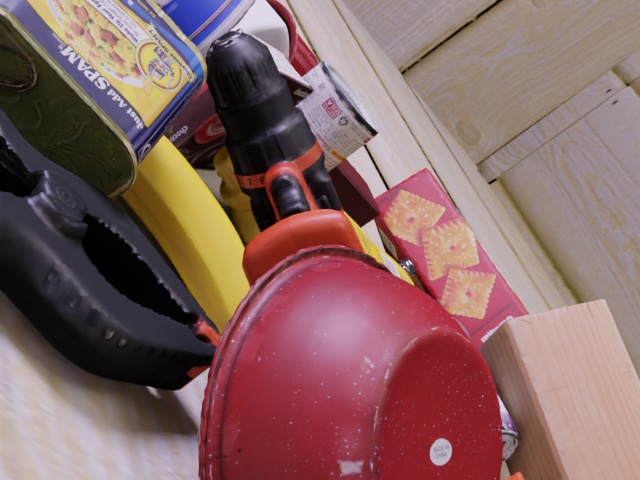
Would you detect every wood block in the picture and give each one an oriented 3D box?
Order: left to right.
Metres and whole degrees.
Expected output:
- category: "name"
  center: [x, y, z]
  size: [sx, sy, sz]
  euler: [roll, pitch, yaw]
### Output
- category: "wood block"
  center: [0.198, 0.161, 0.802]
  size: [0.090, 0.090, 0.206]
  euler: [114, -37, -61]

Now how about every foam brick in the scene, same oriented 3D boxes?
- category: "foam brick"
  center: [0.004, -0.044, 0.893]
  size: [0.078, 0.053, 0.051]
  euler: [47, 14, -34]

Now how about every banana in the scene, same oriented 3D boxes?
- category: "banana"
  center: [-0.086, -0.018, 0.535]
  size: [0.197, 0.037, 0.069]
  euler: [47, 43, -16]

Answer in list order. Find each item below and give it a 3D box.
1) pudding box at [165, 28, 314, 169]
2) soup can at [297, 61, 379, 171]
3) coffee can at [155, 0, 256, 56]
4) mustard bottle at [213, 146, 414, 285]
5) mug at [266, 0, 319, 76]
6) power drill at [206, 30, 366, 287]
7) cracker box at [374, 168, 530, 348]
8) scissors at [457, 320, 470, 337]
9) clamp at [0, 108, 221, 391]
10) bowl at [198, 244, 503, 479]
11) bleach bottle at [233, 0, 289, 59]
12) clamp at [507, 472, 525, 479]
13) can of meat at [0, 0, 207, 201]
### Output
- category: "pudding box"
  center: [-0.059, -0.087, 0.681]
  size: [0.039, 0.090, 0.113]
  euler: [54, 12, 4]
- category: "soup can"
  center: [-0.016, -0.074, 0.780]
  size: [0.068, 0.102, 0.068]
  euler: [50, 13, -16]
- category: "coffee can"
  center: [-0.122, -0.174, 0.658]
  size: [0.140, 0.103, 0.103]
  euler: [49, 13, -21]
- category: "mustard bottle"
  center: [-0.005, 0.001, 0.718]
  size: [0.191, 0.058, 0.096]
  euler: [45, 21, -36]
- category: "mug"
  center: [-0.059, -0.147, 0.890]
  size: [0.117, 0.093, 0.081]
  euler: [20, -7, 24]
- category: "power drill"
  center: [-0.011, -0.009, 0.558]
  size: [0.187, 0.057, 0.184]
  euler: [-104, 170, -67]
- category: "cracker box"
  center: [0.135, 0.059, 0.998]
  size: [0.214, 0.072, 0.164]
  euler: [59, -1, 22]
- category: "scissors"
  center: [0.089, 0.115, 0.759]
  size: [0.096, 0.016, 0.202]
  euler: [-3, 44, -26]
- category: "clamp"
  center: [-0.110, -0.003, 0.390]
  size: [0.209, 0.036, 0.164]
  euler: [47, 15, -27]
- category: "bowl"
  center: [0.027, 0.081, 0.426]
  size: [0.161, 0.055, 0.162]
  euler: [7, 81, -50]
- category: "bleach bottle"
  center: [-0.112, -0.201, 0.834]
  size: [0.251, 0.068, 0.103]
  euler: [54, -29, 32]
- category: "clamp"
  center: [0.164, 0.223, 0.652]
  size: [0.171, 0.039, 0.120]
  euler: [48, 9, -3]
- category: "can of meat"
  center: [-0.108, -0.077, 0.472]
  size: [0.102, 0.058, 0.083]
  euler: [47, 40, -17]
